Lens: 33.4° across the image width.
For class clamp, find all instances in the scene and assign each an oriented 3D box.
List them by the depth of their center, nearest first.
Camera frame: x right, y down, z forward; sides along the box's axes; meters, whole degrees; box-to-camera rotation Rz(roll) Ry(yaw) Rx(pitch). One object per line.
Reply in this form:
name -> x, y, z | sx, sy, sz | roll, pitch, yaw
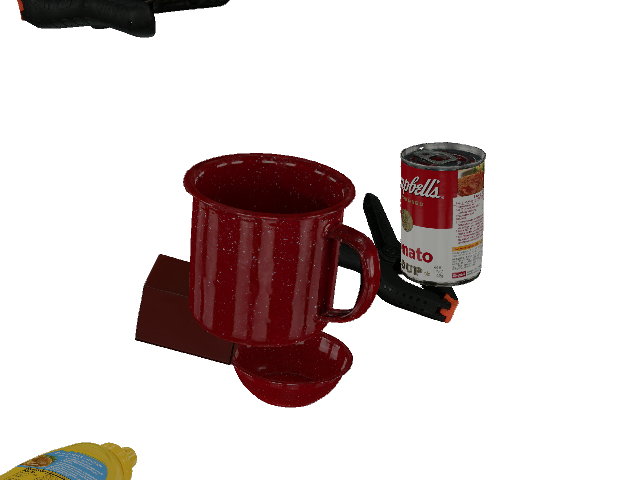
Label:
clamp -> -0.156, -0.185, 0.822 | 0.172, 0.039, 0.120 | 14, 24, 32
clamp -> 0.067, 0.026, 1.235 | 0.164, 0.036, 0.210 | -19, 50, -38

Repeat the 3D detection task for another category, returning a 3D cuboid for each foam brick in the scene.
foam brick -> -0.096, 0.053, 0.817 | 0.078, 0.051, 0.053 | 15, 28, 1

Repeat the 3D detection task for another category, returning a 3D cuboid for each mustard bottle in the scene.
mustard bottle -> -0.214, 0.207, 0.853 | 0.096, 0.058, 0.191 | 7, 15, 29

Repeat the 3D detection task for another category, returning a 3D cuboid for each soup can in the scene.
soup can -> 0.098, -0.022, 0.866 | 0.068, 0.102, 0.068 | -1, 21, 0

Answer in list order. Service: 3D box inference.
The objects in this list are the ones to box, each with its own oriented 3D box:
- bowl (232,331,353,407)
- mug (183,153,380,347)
bowl -> -0.041, 0.166, 1.358 | 0.162, 0.055, 0.162 | 4, 21, -2
mug -> -0.020, 0.009, 0.584 | 0.117, 0.081, 0.093 | 17, 27, 24
